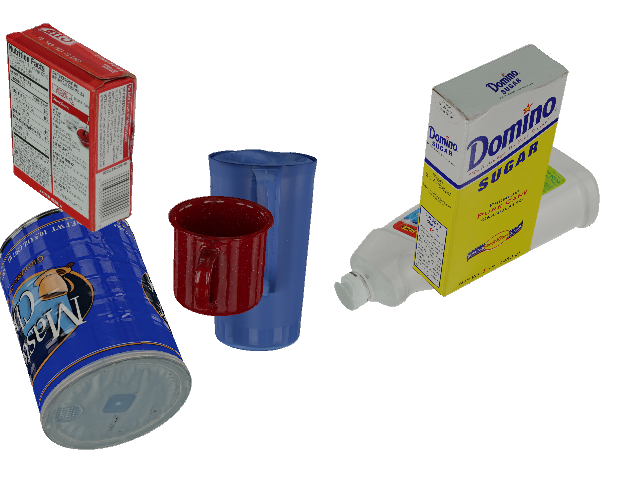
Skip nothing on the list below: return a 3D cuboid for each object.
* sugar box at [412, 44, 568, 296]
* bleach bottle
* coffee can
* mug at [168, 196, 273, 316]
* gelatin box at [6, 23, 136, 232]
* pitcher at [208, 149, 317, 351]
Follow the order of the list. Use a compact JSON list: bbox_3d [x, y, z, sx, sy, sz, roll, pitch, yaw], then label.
[{"bbox_3d":[0.120,-0.047,0.774,0.093,0.176,0.048,-27,54,-24],"label":"sugar box"},{"bbox_3d":[0.128,-0.003,0.978,0.250,0.068,0.103,-29,45,-19],"label":"bleach bottle"},{"bbox_3d":[-0.161,0.060,0.751,0.102,0.140,0.103,-18,-36,-14],"label":"coffee can"},{"bbox_3d":[-0.092,0.020,0.947,0.093,0.081,0.117,6,25,3],"label":"mug"},{"bbox_3d":[-0.132,-0.060,0.567,0.073,0.089,0.030,32,40,30],"label":"gelatin box"},{"bbox_3d":[-0.075,0.011,1.320,0.145,0.243,0.148,11,15,37],"label":"pitcher"}]
